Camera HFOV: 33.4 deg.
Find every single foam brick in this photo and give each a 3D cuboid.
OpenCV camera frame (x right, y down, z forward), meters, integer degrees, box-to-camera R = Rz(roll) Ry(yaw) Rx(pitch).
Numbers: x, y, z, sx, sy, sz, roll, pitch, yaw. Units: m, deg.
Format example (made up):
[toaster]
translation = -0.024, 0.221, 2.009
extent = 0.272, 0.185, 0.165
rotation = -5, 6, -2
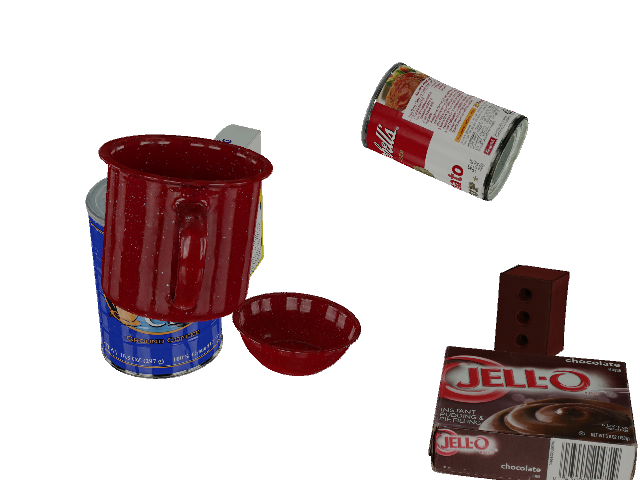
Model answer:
[foam brick]
translation = 0.197, 0.066, 0.994
extent = 0.053, 0.078, 0.051
rotation = 8, 13, 30

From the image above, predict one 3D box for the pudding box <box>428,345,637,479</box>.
[pudding box]
translation = 0.125, 0.103, 0.628
extent = 0.113, 0.039, 0.090
rotation = 6, 26, 9

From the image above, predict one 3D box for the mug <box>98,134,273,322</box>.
[mug]
translation = -0.074, -0.003, 0.572
extent = 0.093, 0.081, 0.117
rotation = 2, 19, -16

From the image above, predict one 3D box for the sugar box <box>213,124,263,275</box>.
[sugar box]
translation = -0.099, -0.027, 1.139
extent = 0.048, 0.176, 0.093
rotation = 14, 41, 18

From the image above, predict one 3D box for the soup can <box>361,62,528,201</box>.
[soup can]
translation = 0.090, -0.079, 0.773
extent = 0.102, 0.068, 0.068
rotation = 26, 8, 17

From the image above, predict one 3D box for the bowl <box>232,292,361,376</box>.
[bowl]
translation = -0.032, 0.124, 1.339
extent = 0.162, 0.055, 0.162
rotation = 5, 23, -2

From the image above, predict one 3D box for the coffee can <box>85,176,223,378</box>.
[coffee can]
translation = -0.132, 0.025, 0.863
extent = 0.103, 0.140, 0.103
rotation = 1, 30, -1
